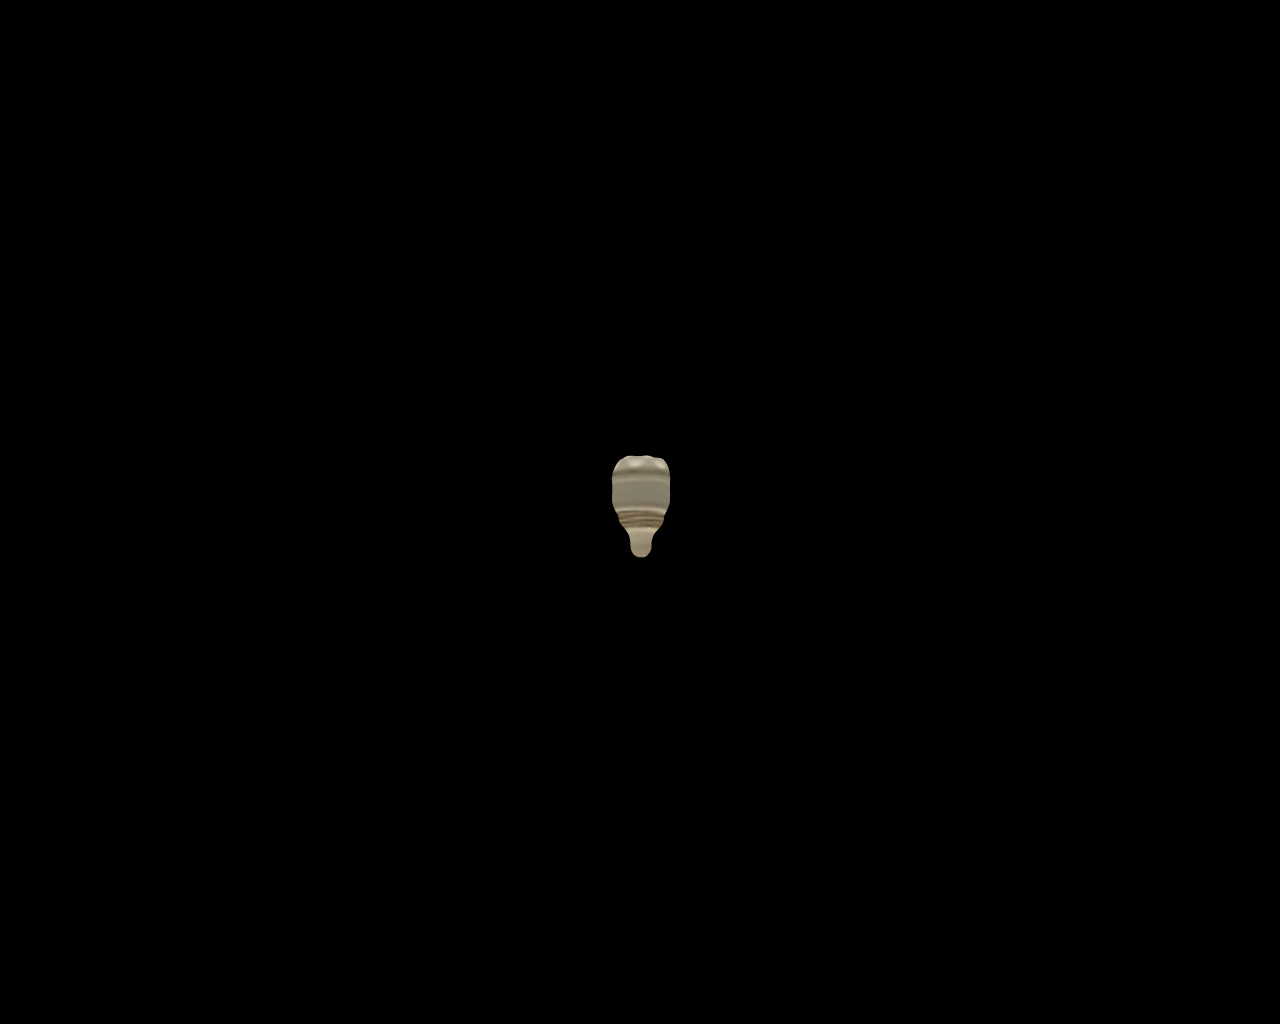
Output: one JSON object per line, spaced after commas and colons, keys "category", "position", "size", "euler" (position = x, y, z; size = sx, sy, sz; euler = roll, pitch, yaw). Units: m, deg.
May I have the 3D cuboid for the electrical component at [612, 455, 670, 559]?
{"category": "electrical component", "position": [0.001, -0.003, 0.650], "size": [0.035, 0.061, 0.035], "euler": [0, -6, 0]}
